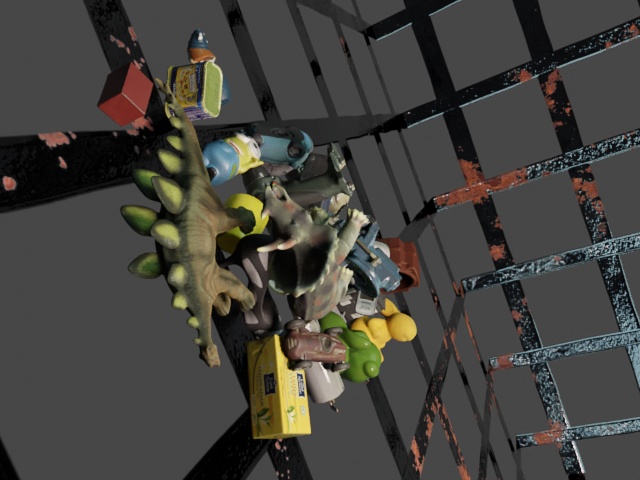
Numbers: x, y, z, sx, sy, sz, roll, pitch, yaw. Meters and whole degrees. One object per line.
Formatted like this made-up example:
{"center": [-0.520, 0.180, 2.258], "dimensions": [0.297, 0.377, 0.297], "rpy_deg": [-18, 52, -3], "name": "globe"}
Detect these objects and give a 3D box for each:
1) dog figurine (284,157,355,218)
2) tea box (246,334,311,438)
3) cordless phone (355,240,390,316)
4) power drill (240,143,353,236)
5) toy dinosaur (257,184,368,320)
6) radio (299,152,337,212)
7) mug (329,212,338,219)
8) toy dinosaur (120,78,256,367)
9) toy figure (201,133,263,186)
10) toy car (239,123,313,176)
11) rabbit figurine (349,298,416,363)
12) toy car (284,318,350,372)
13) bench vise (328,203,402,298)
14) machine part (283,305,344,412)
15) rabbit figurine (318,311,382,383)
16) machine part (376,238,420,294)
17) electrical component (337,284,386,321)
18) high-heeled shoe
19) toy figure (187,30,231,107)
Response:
{"center": [-0.014, -0.132, 1.384], "dimensions": [0.190, 0.121, 0.172], "rpy_deg": [-17, 85, -53], "name": "dog figurine"}
{"center": [-0.075, 0.263, 0.961], "dimensions": [0.098, 0.068, 0.169], "rpy_deg": [31, 45, -57], "name": "tea box"}
{"center": [0.083, 0.085, 1.287], "dimensions": [0.088, 0.147, 0.184], "rpy_deg": [88, 14, -71], "name": "cordless phone"}
{"center": [-0.050, -0.118, 1.082], "dimensions": [0.086, 0.207, 0.232], "rpy_deg": [54, 15, -71], "name": "power drill"}
{"center": [-0.013, 0.067, 0.932], "dimensions": [0.192, 0.131, 0.404], "rpy_deg": [-55, 157, -33], "name": "toy dinosaur"}
{"center": [-0.020, -0.077, 1.204], "dimensions": [0.131, 0.073, 0.229], "rpy_deg": [92, 11, -60], "name": "radio"}
{"center": [-0.003, -0.004, 1.326], "dimensions": [0.107, 0.081, 0.109], "rpy_deg": [-49, 129, -52], "name": "mug"}
{"center": [-0.200, -0.035, 0.838], "dimensions": [0.198, 0.105, 0.471], "rpy_deg": [23, 50, -50], "name": "toy dinosaur"}
{"center": [-0.183, -0.151, 1.014], "dimensions": [0.180, 0.089, 0.082], "rpy_deg": [-45, 116, -55], "name": "toy figure"}
{"center": [-0.101, -0.193, 1.186], "dimensions": [0.109, 0.162, 0.102], "rpy_deg": [-110, -153, -54], "name": "toy car"}
{"center": [0.173, 0.236, 1.410], "dimensions": [0.121, 0.173, 0.162], "rpy_deg": [51, 34, -32], "name": "rabbit figurine"}
{"center": [0.002, 0.201, 1.014], "dimensions": [0.202, 0.053, 0.089], "rpy_deg": [23, 48, -53], "name": "toy car"}
{"center": [0.057, 0.059, 1.196], "dimensions": [0.223, 0.240, 0.129], "rpy_deg": [50, -17, -5], "name": "bench vise"}
{"center": [-0.014, 0.243, 1.104], "dimensions": [0.243, 0.079, 0.079], "rpy_deg": [68, 23, -9], "name": "machine part"}
{"center": [0.047, 0.232, 1.178], "dimensions": [0.170, 0.121, 0.159], "rpy_deg": [49, -5, -13], "name": "rabbit figurine"}
{"center": [0.163, 0.076, 1.442], "dimensions": [0.201, 0.201, 0.087], "rpy_deg": [58, 30, -61], "name": "machine part"}
{"center": [0.093, 0.138, 1.375], "dimensions": [0.134, 0.115, 0.058], "rpy_deg": [56, 25, -36], "name": "electrical component"}
{"center": [-0.083, 0.092, 0.971], "dimensions": [0.248, 0.145, 0.086], "rpy_deg": [55, 29, -30], "name": "high-heeled shoe"}
{"center": [-0.229, -0.346, 1.083], "dimensions": [0.058, 0.064, 0.154], "rpy_deg": [-25, 93, -30], "name": "toy figure"}
